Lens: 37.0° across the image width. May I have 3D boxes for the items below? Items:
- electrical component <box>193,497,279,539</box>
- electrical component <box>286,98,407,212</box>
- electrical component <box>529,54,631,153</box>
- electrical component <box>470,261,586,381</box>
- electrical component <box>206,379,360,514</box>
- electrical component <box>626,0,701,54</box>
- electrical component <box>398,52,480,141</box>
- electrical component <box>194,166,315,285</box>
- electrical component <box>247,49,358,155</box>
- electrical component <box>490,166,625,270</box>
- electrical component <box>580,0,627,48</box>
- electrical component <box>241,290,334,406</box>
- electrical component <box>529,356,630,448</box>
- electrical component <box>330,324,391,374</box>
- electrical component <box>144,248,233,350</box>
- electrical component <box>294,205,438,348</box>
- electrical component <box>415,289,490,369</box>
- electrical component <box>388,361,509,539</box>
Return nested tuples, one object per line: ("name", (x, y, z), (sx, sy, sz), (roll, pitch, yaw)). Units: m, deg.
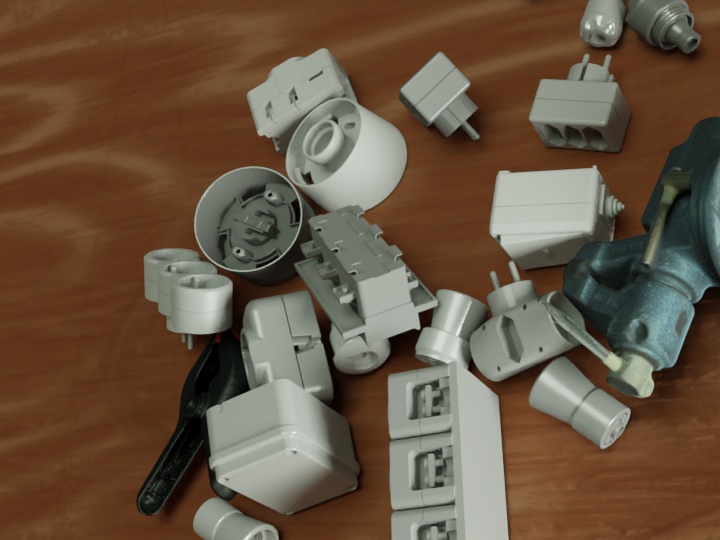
("electrical component", (-0.103, 0.211, 0.865), (0.065, 0.044, 0.044), (23, 79, 39))
("electrical component", (-0.016, -0.103, 0.967), (0.099, 0.064, 0.099), (-23, 52, 33))
("electrical component", (0.183, -0.141, 0.871), (0.066, 0.047, 0.076), (9, 72, 32))
("electrical component", (0.119, 0.033, 0.804), (0.077, 0.043, 0.079), (-31, 70, 39))
("electrical component", (-0.058, 0.139, 0.830), (0.078, 0.113, 0.057), (-24, 55, 17))
("electrical component", (0.247, -0.198, 0.866), (0.043, 0.043, 0.062), (-40, 56, 6))
("electrical component", (0.075, -0.139, 0.919), (0.047, 0.083, 0.075), (-43, 92, 4))
("electrical component", (-0.090, -0.038, 0.962), (0.099, 0.064, 0.099), (-12, 62, 24))
("electrical component", (-0.055, -0.160, 1.009), (0.089, 0.050, 0.055), (-28, 57, 15))
("electrical component", (0.155, -0.038, 0.828), (0.096, 0.062, 0.061), (-1, 67, 28))
("electrical component", (0.208, -0.219, 0.903), (0.035, 0.035, 0.061), (10, 69, 32))
("electrical component", (-0.063, 0.070, 0.880), (0.059, 0.053, 0.095), (-10, 71, -14))
("electrical component", (0.161, 0.098, 0.774), (0.065, 0.044, 0.044), (36, 87, 31))
("electrical component", (-0.005, 0.052, 0.886), (0.048, 0.048, 0.062), (-32, 48, 12))
("electrical component", (-0.153, 0.033, 0.954), (0.138, 0.052, 0.073), (-148, 56, -59))
("electrical component", (0.000, 0.000, 0.864), (0.079, 0.063, 0.121), (-19, 32, -13))
("electrical component", (0.072, 0.049, 0.843), (0.045, 0.045, 0.055), (14, 75, 33))
("electrical component", (0.060, 0.153, 0.772), (0.062, 0.089, 0.150), (-13, 62, 23))
